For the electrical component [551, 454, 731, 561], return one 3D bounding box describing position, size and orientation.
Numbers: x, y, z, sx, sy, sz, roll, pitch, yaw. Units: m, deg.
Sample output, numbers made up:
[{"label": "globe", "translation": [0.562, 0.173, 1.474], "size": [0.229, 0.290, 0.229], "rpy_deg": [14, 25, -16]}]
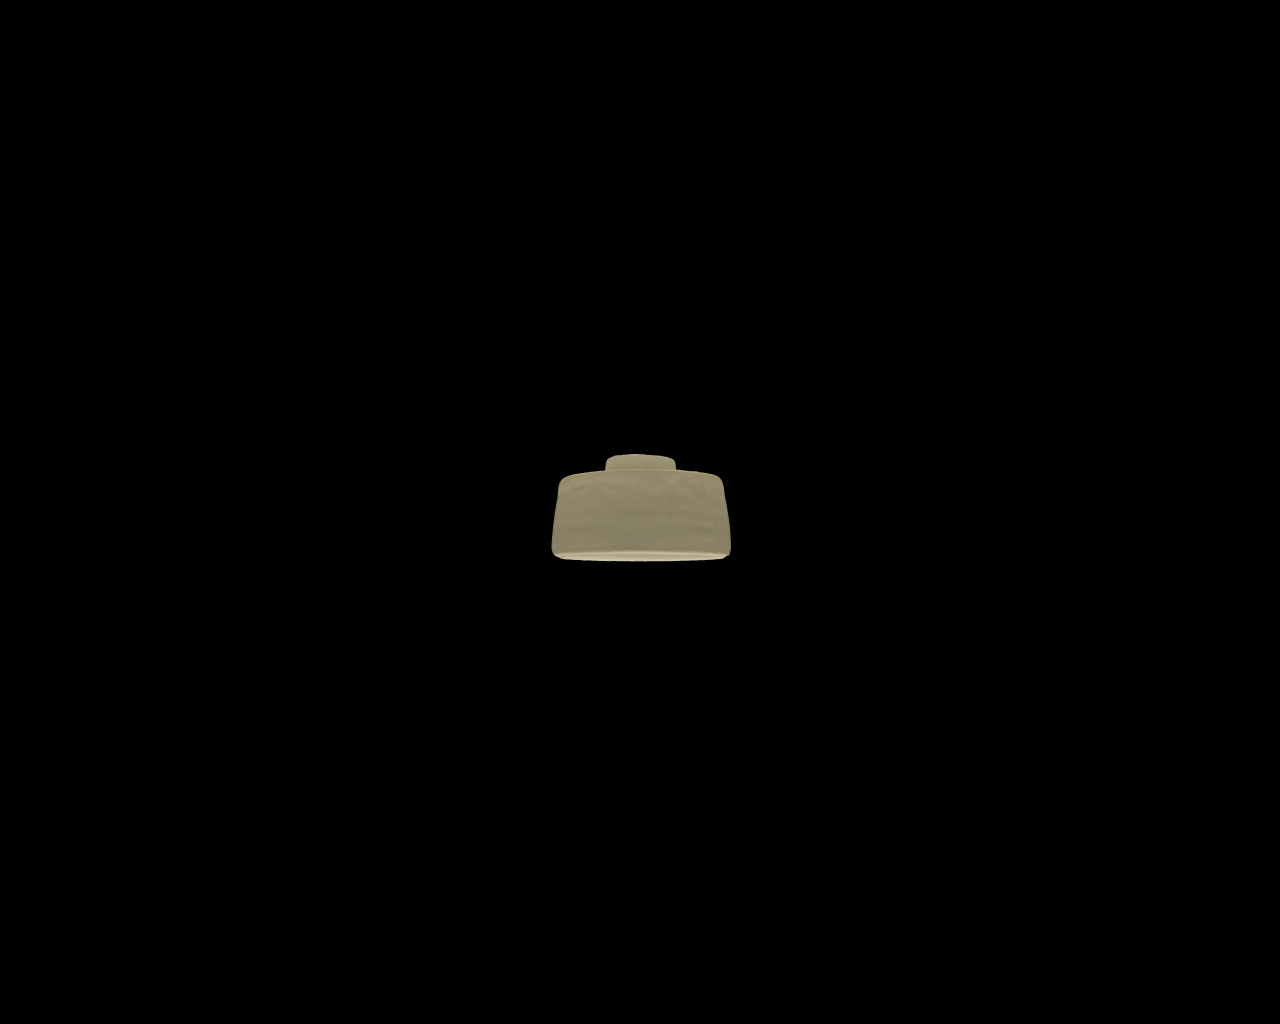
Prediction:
[{"label": "electrical component", "translation": [0.001, -0.003, 0.650], "size": [0.108, 0.060, 0.108], "rpy_deg": [0, -5, 0]}]
